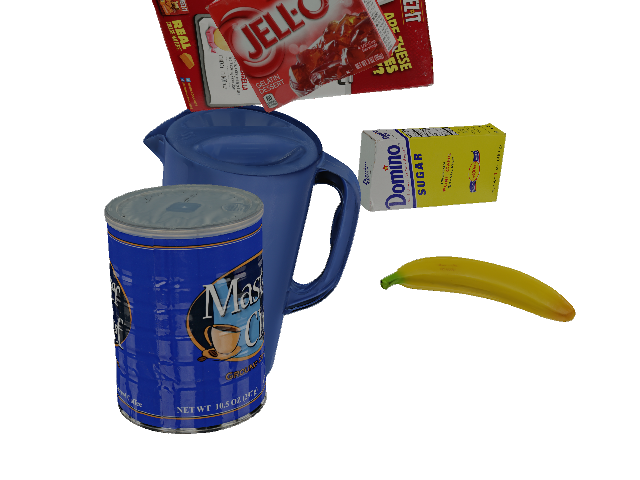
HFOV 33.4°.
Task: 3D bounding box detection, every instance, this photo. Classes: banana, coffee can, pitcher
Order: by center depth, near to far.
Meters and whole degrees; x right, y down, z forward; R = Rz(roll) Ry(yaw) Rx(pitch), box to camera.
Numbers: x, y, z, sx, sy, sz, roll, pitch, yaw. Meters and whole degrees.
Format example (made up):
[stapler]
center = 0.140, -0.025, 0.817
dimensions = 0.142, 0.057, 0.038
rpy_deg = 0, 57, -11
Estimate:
[coffee can]
center = -0.088, 0.043, 0.713
dimensions = 0.103, 0.140, 0.103
rpy_deg = 0, 18, 0
[pitcher]
center = -0.070, 0.014, 0.937
dimensions = 0.144, 0.243, 0.149
rpy_deg = -16, 39, -35
[banana]
center = 0.164, 0.049, 1.107
dimensions = 0.198, 0.037, 0.069
rpy_deg = 8, 39, 11

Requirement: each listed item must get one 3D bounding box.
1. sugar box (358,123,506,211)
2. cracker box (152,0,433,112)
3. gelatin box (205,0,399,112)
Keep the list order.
[sugar box]
center = 0.134, -0.089, 1.294
dimensions = 0.176, 0.093, 0.048
rpy_deg = -7, 26, -22
[cracker box]
center = -0.023, -0.197, 0.868
dimensions = 0.214, 0.072, 0.164
rpy_deg = -6, -46, 9
[gelatin box]
center = -0.011, -0.124, 0.616
dimensions = 0.089, 0.073, 0.030
rpy_deg = -19, 22, 28
